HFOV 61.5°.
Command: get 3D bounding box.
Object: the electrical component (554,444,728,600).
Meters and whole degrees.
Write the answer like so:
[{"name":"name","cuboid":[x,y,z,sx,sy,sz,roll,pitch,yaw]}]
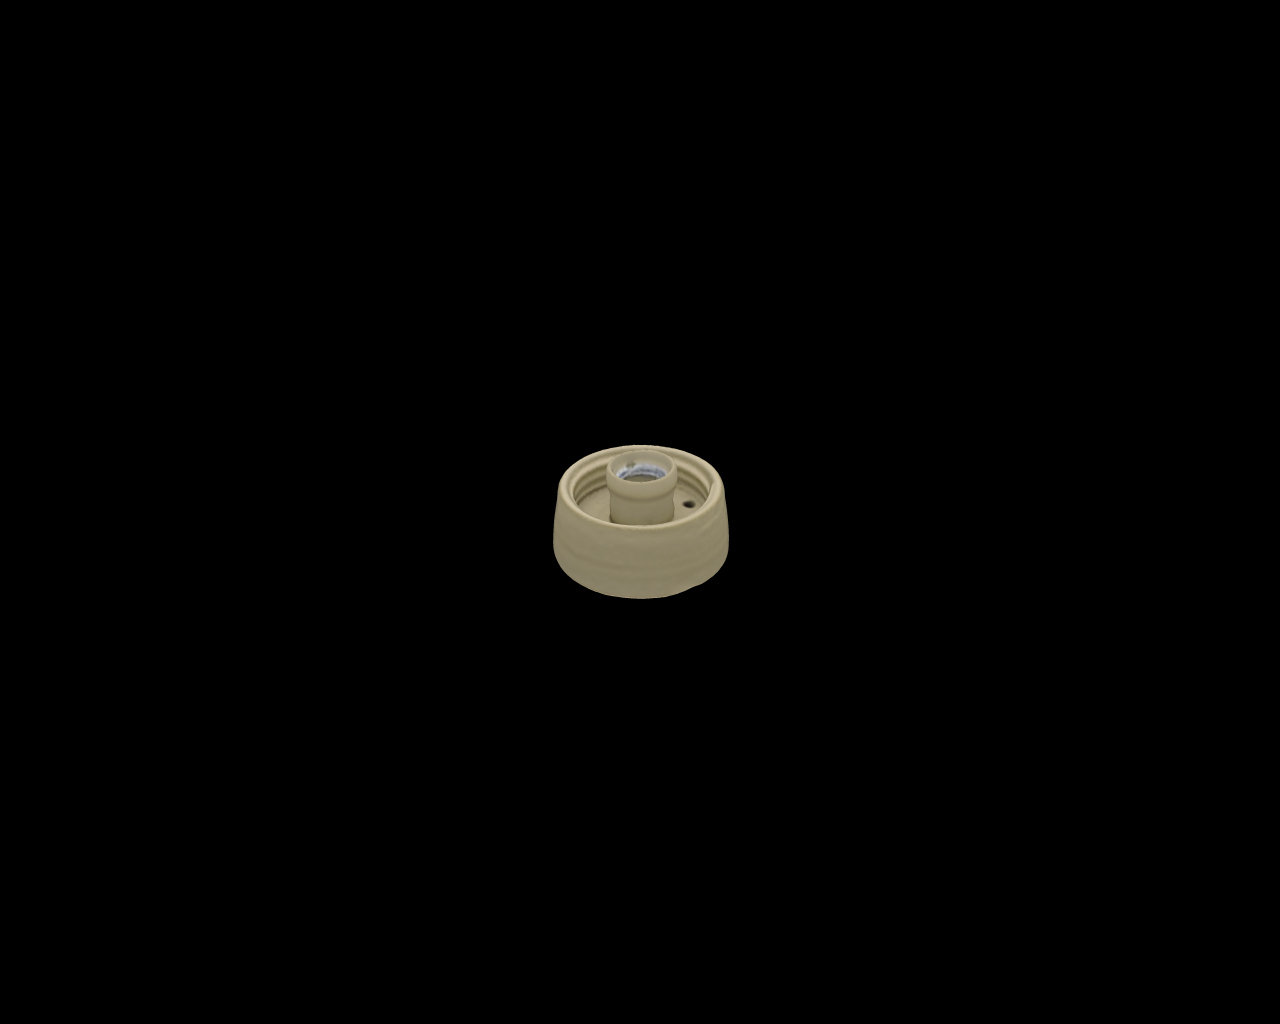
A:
[{"name":"electrical component","cuboid":[0.001,-0.003,0.650,0.108,0.060,0.108,0,32,0]}]
